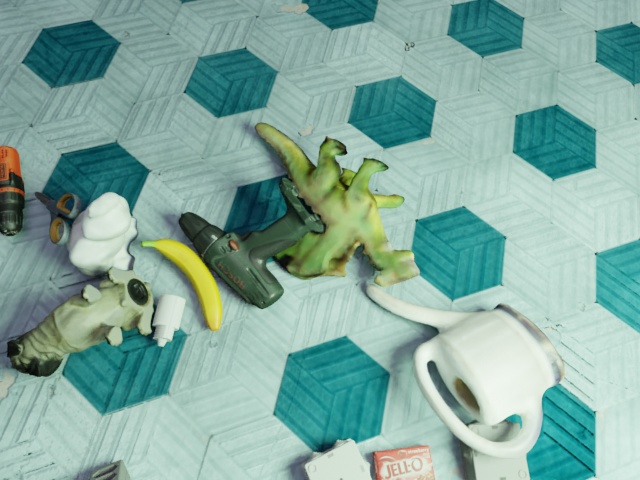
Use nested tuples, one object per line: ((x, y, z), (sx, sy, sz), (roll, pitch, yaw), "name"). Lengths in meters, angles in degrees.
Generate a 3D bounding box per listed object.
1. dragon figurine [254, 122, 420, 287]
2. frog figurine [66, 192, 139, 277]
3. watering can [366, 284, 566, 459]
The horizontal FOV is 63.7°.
((0.003, -0.047, 0.938), (0.412, 0.120, 0.245), (25, 75, 17), "dragon figurine")
((-0.370, -0.016, 0.857), (0.123, 0.156, 0.140), (18, 68, 7), "frog figurine")
((0.242, 0.171, 0.846), (0.226, 0.101, 0.354), (-22, 56, -18), "watering can")
